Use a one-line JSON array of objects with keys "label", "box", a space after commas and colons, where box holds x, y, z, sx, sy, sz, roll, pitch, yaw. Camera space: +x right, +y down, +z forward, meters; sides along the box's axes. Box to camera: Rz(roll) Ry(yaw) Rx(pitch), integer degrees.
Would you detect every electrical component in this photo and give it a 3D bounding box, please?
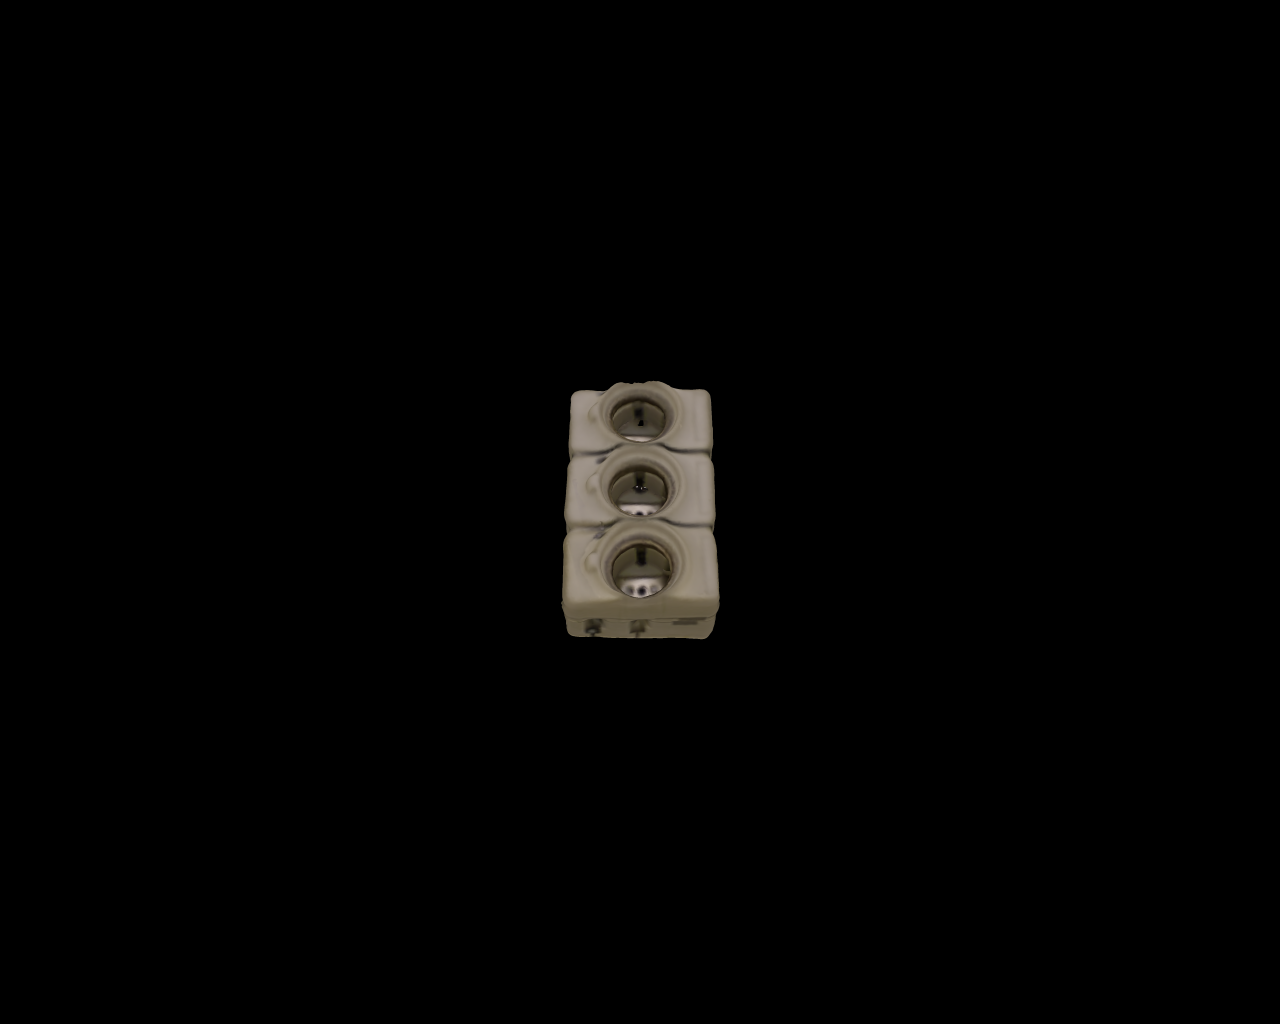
[{"label": "electrical component", "box": [0.001, -0.003, 0.650, 0.089, 0.150, 0.061, 0, -32, 0]}]
